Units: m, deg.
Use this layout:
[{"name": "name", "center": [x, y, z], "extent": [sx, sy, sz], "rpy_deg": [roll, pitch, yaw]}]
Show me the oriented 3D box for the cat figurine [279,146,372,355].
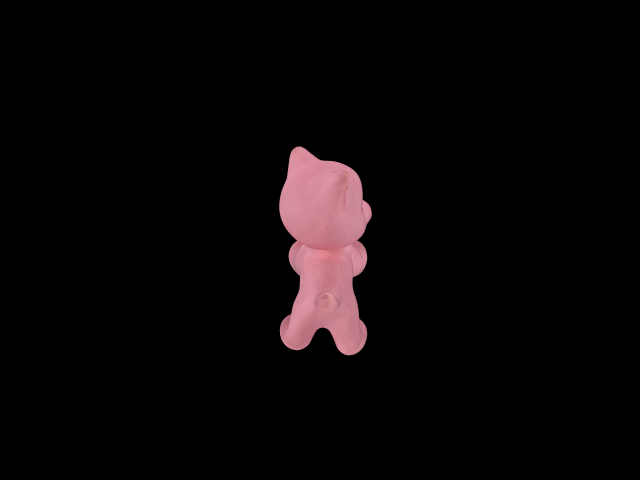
[{"name": "cat figurine", "center": [0.004, 0.001, 0.400], "extent": [0.067, 0.118, 0.128], "rpy_deg": [0, 58, 0]}]
